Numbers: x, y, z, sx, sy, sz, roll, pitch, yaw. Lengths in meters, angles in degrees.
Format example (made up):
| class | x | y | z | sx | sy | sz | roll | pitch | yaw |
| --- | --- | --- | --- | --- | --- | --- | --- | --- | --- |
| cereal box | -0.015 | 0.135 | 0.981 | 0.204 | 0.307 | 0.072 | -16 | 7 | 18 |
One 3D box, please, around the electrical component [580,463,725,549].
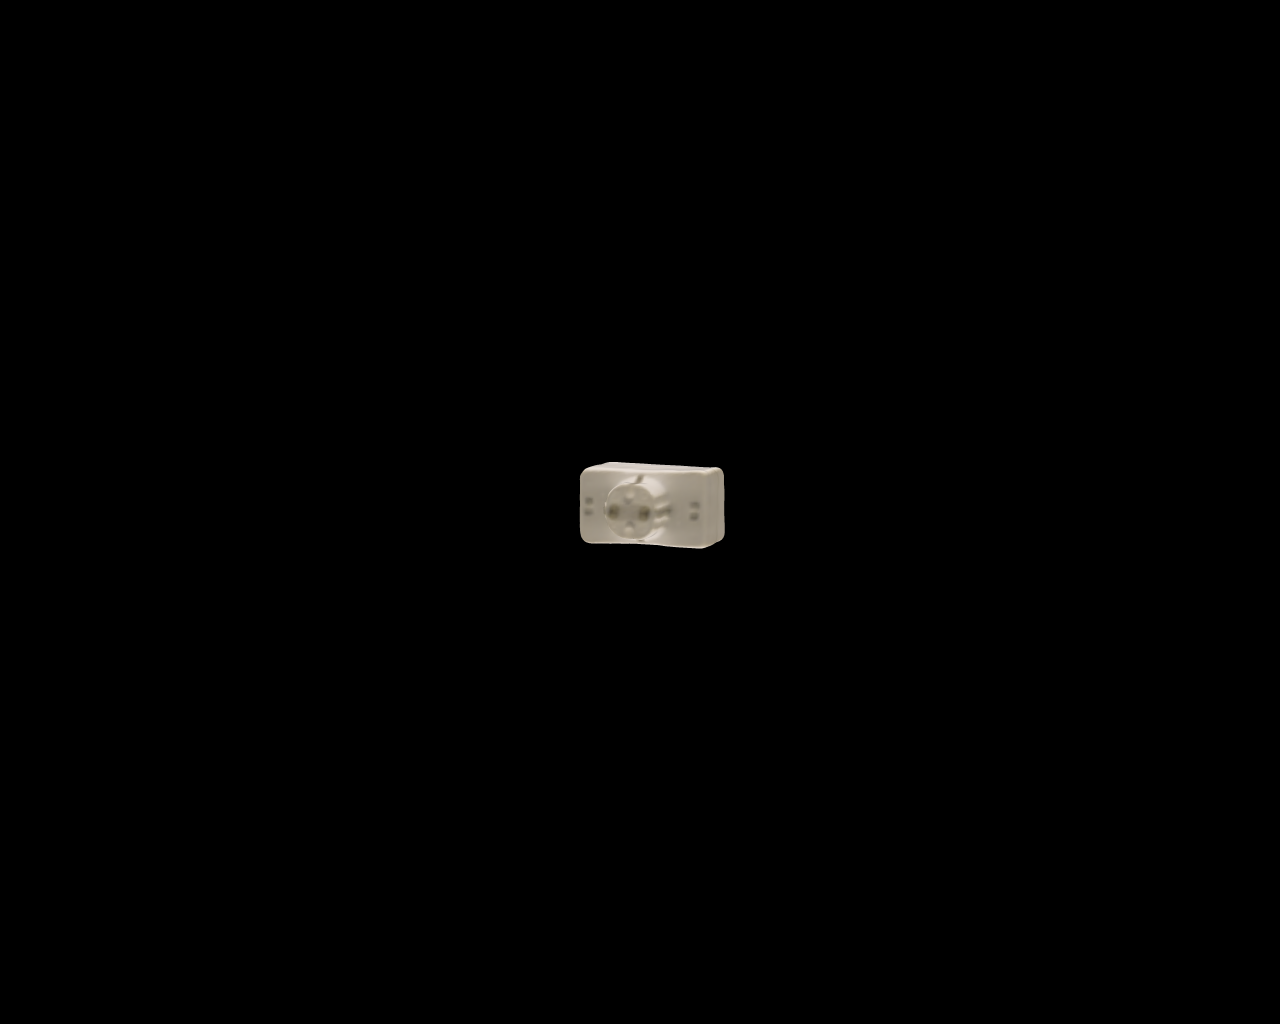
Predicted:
| class | x | y | z | sx | sy | sz | roll | pitch | yaw |
| --- | --- | --- | --- | --- | --- | --- | --- | --- | --- |
| electrical component | 0.001 | -0.003 | 0.650 | 0.083 | 0.047 | 0.076 | 3 | 8 | 22 |
